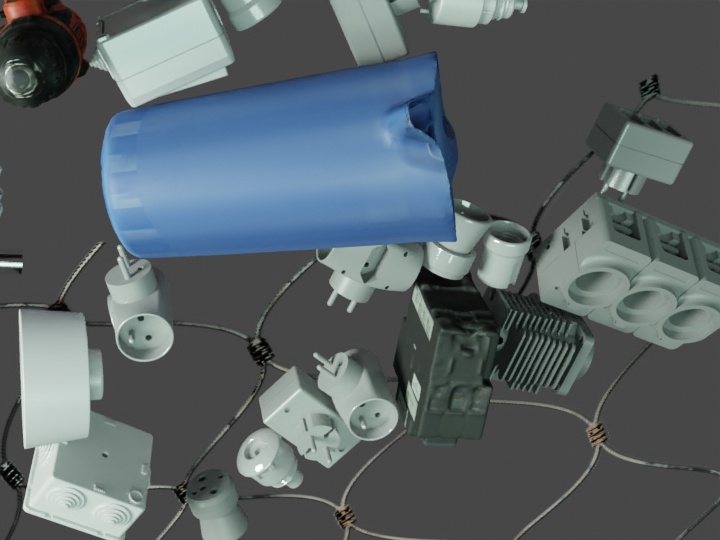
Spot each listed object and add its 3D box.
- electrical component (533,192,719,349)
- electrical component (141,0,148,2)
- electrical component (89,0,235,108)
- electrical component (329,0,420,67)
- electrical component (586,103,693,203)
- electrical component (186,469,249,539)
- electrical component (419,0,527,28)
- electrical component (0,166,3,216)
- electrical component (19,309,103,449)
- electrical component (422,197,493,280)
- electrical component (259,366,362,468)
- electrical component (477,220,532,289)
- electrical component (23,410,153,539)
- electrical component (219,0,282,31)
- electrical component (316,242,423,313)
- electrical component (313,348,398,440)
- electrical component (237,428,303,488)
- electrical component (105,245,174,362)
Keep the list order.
[{"bbox_3d":[0.236,0.007,0.912,0.150,0.061,0.089,20,137,-22],"label":"electrical component"},{"bbox_3d":[-0.129,-0.226,0.720,0.078,0.058,0.057,-29,124,4],"label":"electrical component"},{"bbox_3d":[-0.141,-0.155,0.753,0.096,0.061,0.061,-24,121,1],"label":"electrical component"},{"bbox_3d":[0.019,-0.198,0.768,0.076,0.047,0.083,-20,121,10],"label":"electrical component"},{"bbox_3d":[0.220,-0.087,0.882,0.066,0.047,0.076,14,115,-19],"label":"electrical component"},{"bbox_3d":[-0.130,0.214,0.972,0.045,0.045,0.055,-17,121,-3],"label":"electrical component"},{"bbox_3d":[0.085,-0.199,0.793,0.078,0.040,0.040,2,118,-14],"label":"electrical component"},{"bbox_3d":[-0.281,-0.051,0.796,0.035,0.035,0.061,20,110,-22],"label":"electrical component"},{"bbox_3d":[-0.234,0.083,0.843,0.060,0.108,0.108,-2,119,-18],"label":"electrical component"},{"bbox_3d":[0.078,-0.026,0.885,0.045,0.045,0.055,15,115,-20],"label":"electrical component"},{"bbox_3d":[-0.039,0.139,0.933,0.047,0.075,0.083,-43,119,12],"label":"electrical component"},{"bbox_3d":[0.120,-0.013,0.906,0.040,0.040,0.046,2,124,-14],"label":"electrical component"},{"bbox_3d":[-0.222,0.166,0.894,0.100,0.099,0.048,27,123,-24],"label":"electrical component"},{"bbox_3d":[-0.084,-0.198,0.757,0.040,0.040,0.046,-33,115,7],"label":"electrical component"},{"bbox_3d":[0.000,0.000,0.883,0.077,0.043,0.079,20,113,-22],"label":"electrical component"},{"bbox_3d":[-0.009,0.096,0.915,0.079,0.077,0.043,37,105,-27],"label":"electrical component"},{"bbox_3d":[-0.076,0.174,0.963,0.048,0.048,0.062,-39,127,10],"label":"electrical component"},{"bbox_3d":[-0.174,0.018,0.834,0.044,0.077,0.079,-17,121,-3],"label":"electrical component"}]
